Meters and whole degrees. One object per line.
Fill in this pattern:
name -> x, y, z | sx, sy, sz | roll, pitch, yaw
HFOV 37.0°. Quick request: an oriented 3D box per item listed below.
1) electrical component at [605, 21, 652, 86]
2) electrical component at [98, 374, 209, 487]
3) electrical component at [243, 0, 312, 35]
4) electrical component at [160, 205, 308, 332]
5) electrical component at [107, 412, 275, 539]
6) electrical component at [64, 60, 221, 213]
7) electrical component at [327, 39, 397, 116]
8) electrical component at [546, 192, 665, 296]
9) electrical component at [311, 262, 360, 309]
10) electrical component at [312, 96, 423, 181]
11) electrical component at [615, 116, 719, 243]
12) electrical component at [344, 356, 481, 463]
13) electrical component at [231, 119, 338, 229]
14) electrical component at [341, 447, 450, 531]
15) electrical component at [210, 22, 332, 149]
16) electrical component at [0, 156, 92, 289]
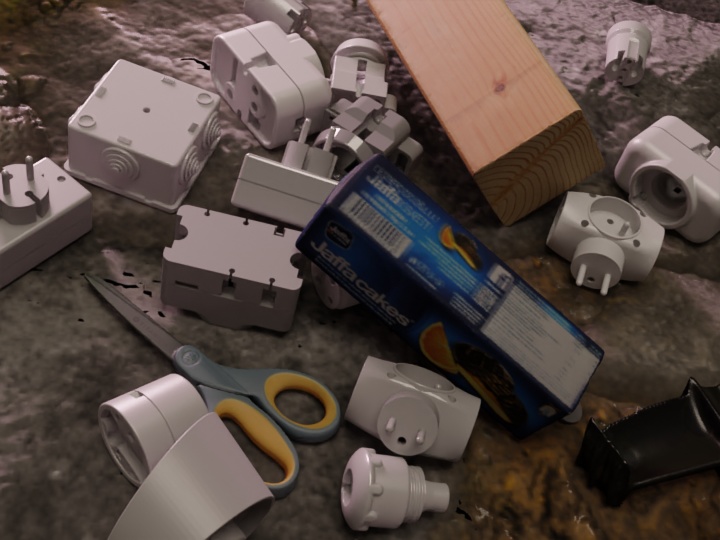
electrical component -> 0.239, -0.193, 0.963 | 0.040, 0.040, 0.046 | 17, 56, 0
electrical component -> -0.119, 0.093, 0.634 | 0.047, 0.055, 0.055 | -27, 62, -34
electrical component -> -0.069, -0.220, 0.910 | 0.046, 0.040, 0.040 | 38, 53, 9
electrical component -> -0.083, 0.002, 0.715 | 0.089, 0.055, 0.050 | 13, 50, -3
electrical component -> -0.096, 0.133, 0.580 | 0.099, 0.099, 0.064 | -34, 72, -33
electrical component -> -0.157, -0.100, 0.784 | 0.100, 0.048, 0.099 | 21, 49, 3
electrical component -> -0.001, -0.152, 0.867 | 0.066, 0.048, 0.055 | 9, 58, -6
electrical component -> 0.179, -0.013, 0.798 | 0.077, 0.044, 0.079 | 21, 49, 4
electrical component -> 0.000, 0.000, 0.744 | 0.055, 0.045, 0.045 | -17, 58, -25
electrical component -> -0.001, -0.089, 0.809 | 0.078, 0.058, 0.057 | 33, 49, 13
electrical component -> 0.255, -0.070, 0.857 | 0.095, 0.053, 0.059 | 42, 54, 20
electrical component -> 0.031, 0.090, 0.664 | 0.077, 0.044, 0.079 | 21, 10, 4
electrical component -> -0.039, -0.069, 0.765 | 0.083, 0.047, 0.075 | 18, 90, 1
electrical component -> 0.022, 0.133, 0.643 | 0.062, 0.048, 0.048 | 9, 50, -15
electrical component -> -0.067, -0.147, 0.840 | 0.059, 0.053, 0.095 | -24, 61, -29
electrical component -> -0.223, -0.043, 0.705 | 0.047, 0.075, 0.083 | 38, 53, 17
